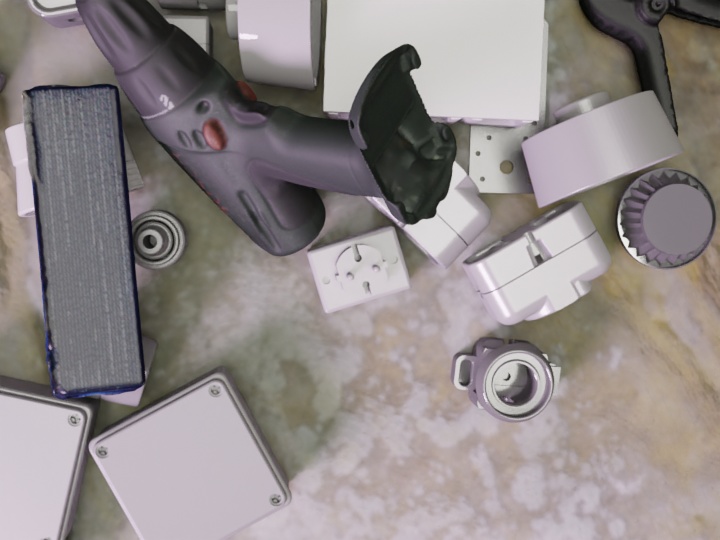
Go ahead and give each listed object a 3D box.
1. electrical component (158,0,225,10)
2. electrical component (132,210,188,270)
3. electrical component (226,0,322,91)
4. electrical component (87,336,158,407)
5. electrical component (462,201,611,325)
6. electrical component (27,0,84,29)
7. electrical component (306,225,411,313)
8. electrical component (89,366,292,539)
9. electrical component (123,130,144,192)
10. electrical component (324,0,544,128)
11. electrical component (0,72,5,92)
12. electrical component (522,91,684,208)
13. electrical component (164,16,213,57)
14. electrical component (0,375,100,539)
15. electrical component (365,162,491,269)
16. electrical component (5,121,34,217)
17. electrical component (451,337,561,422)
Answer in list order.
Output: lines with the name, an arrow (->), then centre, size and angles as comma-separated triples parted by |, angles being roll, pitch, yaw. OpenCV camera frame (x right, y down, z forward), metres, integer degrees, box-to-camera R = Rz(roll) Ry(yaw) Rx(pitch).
electrical component -> -0.119, -0.211, 0.760 | 0.047, 0.055, 0.055 | -3, 94, -1
electrical component -> -0.146, -0.021, 0.765 | 0.043, 0.062, 0.043 | 0, 94, -5
electrical component -> -0.060, -0.179, 0.742 | 0.060, 0.108, 0.108 | 1, 93, 2
electrical component -> -0.175, 0.068, 0.773 | 0.047, 0.055, 0.055 | 17, 92, -9
electrical component -> 0.132, -0.002, 0.792 | 0.095, 0.054, 0.059 | -30, 95, -2
electrical component -> -0.206, -0.220, 0.749 | 0.054, 0.059, 0.095 | -11, 94, -4
electrical component -> 0.000, 0.000, 0.770 | 0.066, 0.077, 0.047 | -17, 95, -3
electrical component -> -0.121, 0.142, 0.780 | 0.109, 0.056, 0.108 | -28, 95, -2
electrical component -> -0.185, -0.081, 0.768 | 0.043, 0.043, 0.081 | -20, 95, -3
electrical component -> 0.050, -0.151, 0.769 | 0.150, 0.061, 0.089 | 2, 93, -2
electrical component -> -0.293, -0.083, 0.755 | 0.074, 0.052, 0.138 | 38, 91, -6
electrical component -> 0.167, -0.092, 0.765 | 0.108, 0.108, 0.060 | -21, 89, -3
electrical component -> -0.139, -0.139, 0.766 | 0.066, 0.047, 0.076 | 0, 94, -4
electrical component -> -0.252, 0.135, 0.769 | 0.109, 0.056, 0.108 | 13, 92, -5
electrical component -> 0.047, -0.054, 0.782 | 0.095, 0.054, 0.059 | 44, 89, -6
electrical component -> -0.229, -0.074, 0.767 | 0.044, 0.044, 0.065 | -14, 90, -3
electrical component -> 0.111, 0.080, 0.794 | 0.078, 0.057, 0.058 | 6, 93, -5
